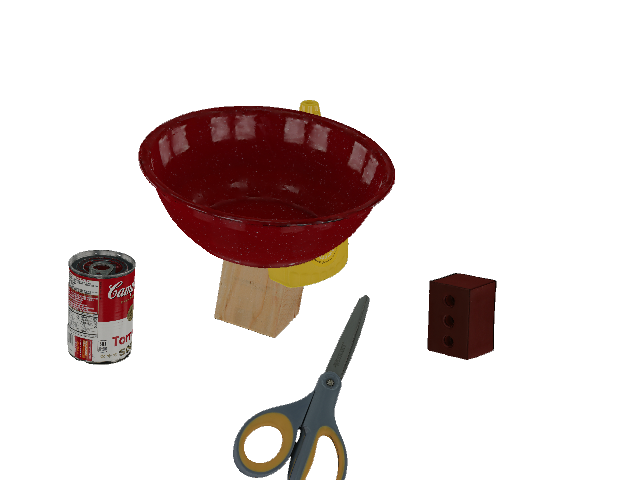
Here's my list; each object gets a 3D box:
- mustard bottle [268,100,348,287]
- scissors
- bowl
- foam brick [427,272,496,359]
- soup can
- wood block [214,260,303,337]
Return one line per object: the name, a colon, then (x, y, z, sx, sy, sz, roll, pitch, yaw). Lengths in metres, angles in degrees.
mustard bottle: (-0.012, -0.052, 1.115, 0.096, 0.192, 0.058, -20, 31, -39)
scissors: (-0.013, 0.117, 0.841, 0.096, 0.201, 0.016, 12, -38, -7)
bowl: (-0.035, -0.029, 0.683, 0.162, 0.055, 0.162, 5, 30, -3)
foam brick: (0.147, 0.078, 1.110, 0.053, 0.078, 0.051, 10, 17, 40)
soup can: (-0.228, 0.069, 1.108, 0.068, 0.102, 0.068, 5, 21, -2)
wood block: (-0.065, 0.004, 1.361, 0.090, 0.206, 0.090, 17, 22, 13)
